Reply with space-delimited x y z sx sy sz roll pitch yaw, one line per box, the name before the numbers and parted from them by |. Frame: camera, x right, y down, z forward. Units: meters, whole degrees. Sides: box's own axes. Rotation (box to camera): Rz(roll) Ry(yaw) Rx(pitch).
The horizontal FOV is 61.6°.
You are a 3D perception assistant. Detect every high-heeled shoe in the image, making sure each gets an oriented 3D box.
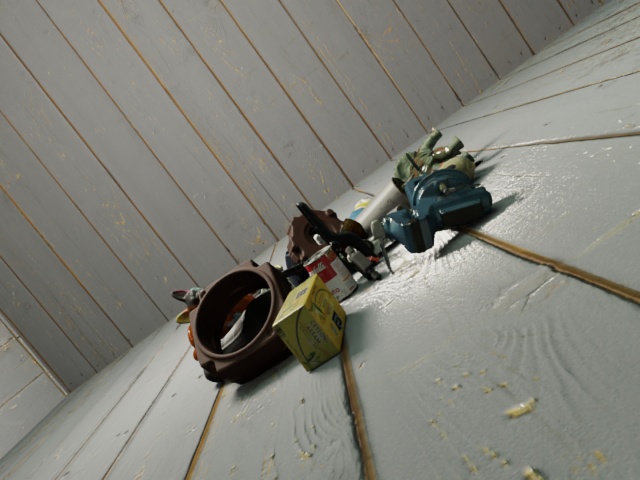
high-heeled shoe | -0.152 0.201 1.148 0.249 0.086 0.145 -46 -3 -21

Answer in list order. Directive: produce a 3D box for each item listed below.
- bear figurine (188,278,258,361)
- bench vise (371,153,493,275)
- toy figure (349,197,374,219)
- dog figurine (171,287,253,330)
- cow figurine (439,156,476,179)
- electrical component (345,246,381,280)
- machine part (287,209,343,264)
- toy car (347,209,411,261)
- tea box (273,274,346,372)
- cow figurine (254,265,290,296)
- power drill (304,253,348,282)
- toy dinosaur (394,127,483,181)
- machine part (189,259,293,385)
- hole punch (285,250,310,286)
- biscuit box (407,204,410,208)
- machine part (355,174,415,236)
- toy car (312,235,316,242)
bear figurine | -0.221 0.182 1.236 0.195 0.132 0.120 -63 34 24
bench vise | 0.198 -0.067 1.018 0.224 0.128 0.241 -27 27 13
toy figure | 0.128 -0.057 1.544 0.082 0.089 0.180 -1 31 18
dog figurine | -0.276 0.178 1.369 0.219 0.108 0.191 5 -32 -35
cow figurine | 0.289 -0.129 1.239 0.195 0.085 0.127 -37 3 -30
electrical component | 0.088 0.053 1.071 0.021 0.094 0.063 -42 -30 -11
machine part | -0.003 -0.004 1.415 0.179 0.179 0.056 -40 -17 -31
toy car | 0.149 -0.008 1.224 0.202 0.056 0.073 -35 1 -3
tea box | -0.012 0.132 0.900 0.068 0.098 0.170 -36 9 12
cow figurine | -0.152 0.147 1.478 0.167 0.098 0.068 -38 14 -13
power drill | -0.038 0.111 1.241 0.207 0.086 0.232 -36 7 -29
toy dinosaur | 0.308 -0.195 1.473 0.192 0.131 0.405 -48 9 11
machine part | -0.142 0.151 1.020 0.201 0.087 0.201 -34 48 10
hole punch | -0.049 0.064 1.487 0.092 0.116 0.142 -42 4 25
biscuit box | 0.216 -0.093 1.426 0.203 0.059 0.063 -30 10 38
machine part | 0.158 -0.075 1.367 0.243 0.079 0.079 -48 0 28
toy car | 0.032 -0.015 1.595 0.202 0.053 0.089 -11 -18 -28
